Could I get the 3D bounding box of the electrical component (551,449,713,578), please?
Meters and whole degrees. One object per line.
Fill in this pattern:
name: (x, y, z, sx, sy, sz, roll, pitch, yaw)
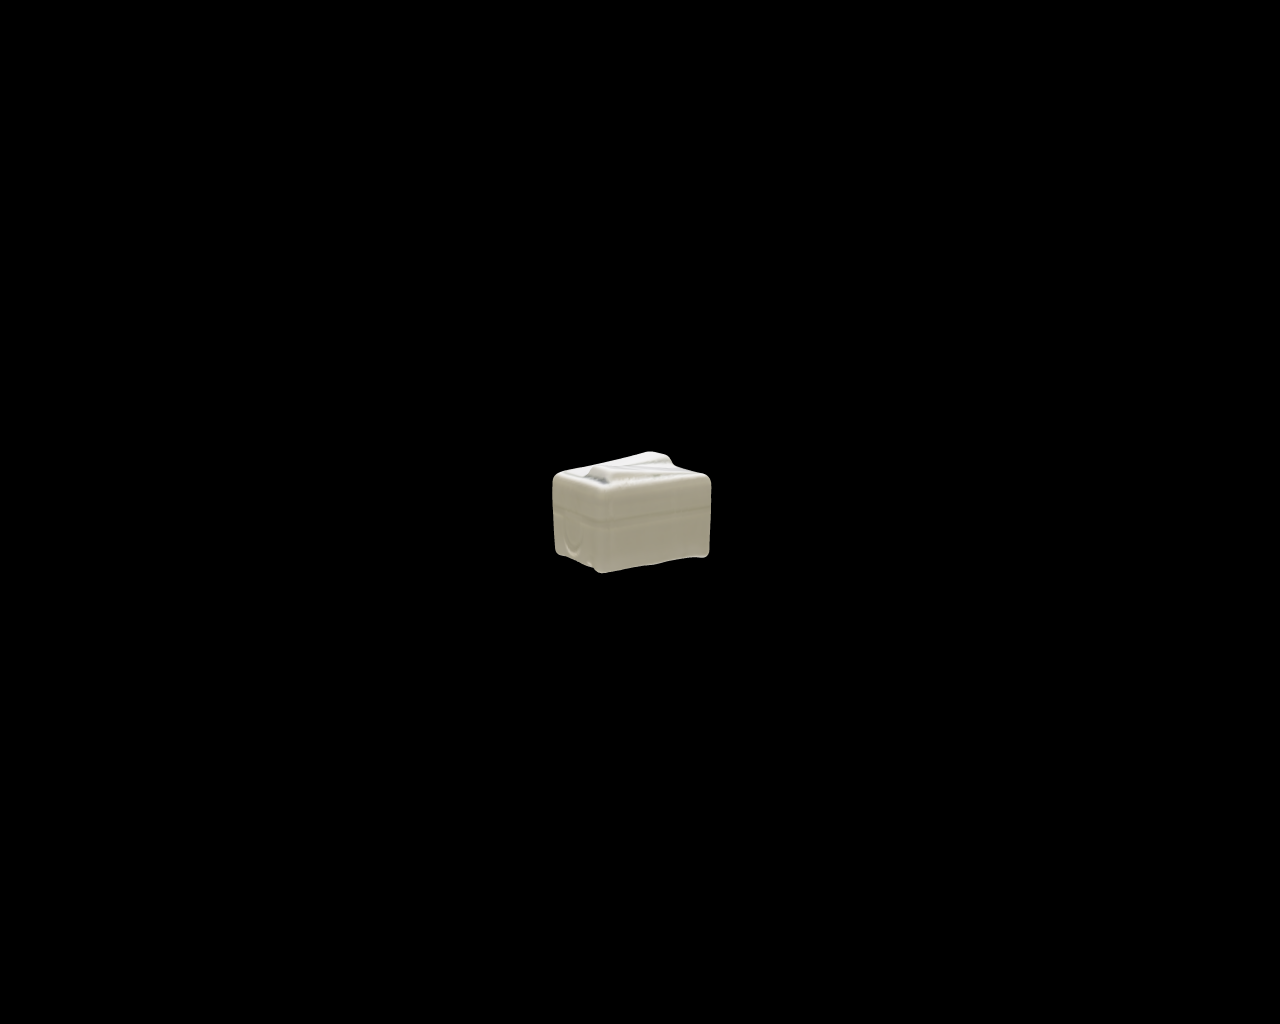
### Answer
electrical component: (0.001, -0.003, 0.650, 0.096, 0.061, 0.062, -8, 15, -30)
